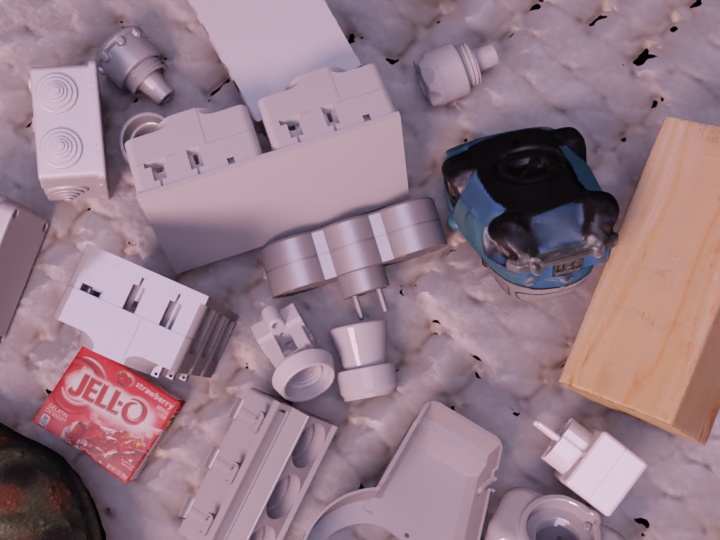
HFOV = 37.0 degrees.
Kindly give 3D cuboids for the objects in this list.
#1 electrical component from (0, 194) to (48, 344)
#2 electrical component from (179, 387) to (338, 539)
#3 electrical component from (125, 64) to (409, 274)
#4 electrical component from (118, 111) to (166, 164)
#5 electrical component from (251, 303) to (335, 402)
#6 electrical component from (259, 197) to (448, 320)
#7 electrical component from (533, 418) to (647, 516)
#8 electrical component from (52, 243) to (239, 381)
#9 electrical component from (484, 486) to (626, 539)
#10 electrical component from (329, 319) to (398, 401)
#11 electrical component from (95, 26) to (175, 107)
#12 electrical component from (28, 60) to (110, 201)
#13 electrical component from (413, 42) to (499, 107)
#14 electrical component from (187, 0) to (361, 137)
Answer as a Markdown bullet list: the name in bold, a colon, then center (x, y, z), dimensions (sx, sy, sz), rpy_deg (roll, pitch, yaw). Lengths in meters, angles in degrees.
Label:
- **electrical component**: center (-0.290, -0.003, 0.808), dimensions (0.057, 0.078, 0.113), rpy_deg (19, 85, 7)
- **electrical component**: center (-0.077, 0.153, 0.789), dimensions (0.063, 0.079, 0.121), rpy_deg (23, 85, 33)
- **electrical component**: center (-0.065, -0.075, 0.784), dimensions (0.186, 0.105, 0.060), rpy_deg (-18, 61, -4)
- **electrical component**: center (-0.157, -0.093, 0.824), dimensions (0.045, 0.055, 0.045), rpy_deg (0, 84, 2)
- **electrical component**: center (-0.048, 0.064, 0.799), dimensions (0.048, 0.066, 0.055), rpy_deg (-30, 51, -2)
- **electrical component**: center (0.000, 0.000, 0.812), dimensions (0.138, 0.052, 0.073), rpy_deg (-17, 85, 0)
- **electrical component**: center (0.159, 0.135, 0.786), dimensions (0.077, 0.065, 0.047), rpy_deg (38, 86, 5)
- **electrical component**: center (-0.148, 0.037, 0.763), dimensions (0.089, 0.150, 0.061), rpy_deg (23, 84, 4)
- **electrical component**: center (0.138, 0.199, 0.766), dimensions (0.095, 0.059, 0.053), rpy_deg (24, 50, 19)
- **electrical component**: center (0.003, 0.068, 0.808), dimensions (0.045, 0.045, 0.055), rpy_deg (-11, 84, 0)
- **electrical component**: center (-0.171, -0.155, 0.836), dimensions (0.048, 0.048, 0.062), rpy_deg (-44, 88, -3)
- **electrical component**: center (-0.217, -0.101, 0.806), dimensions (0.048, 0.100, 0.099), rpy_deg (-5, 84, -12)
- **electrical component**: center (0.076, -0.155, 0.830), dimensions (0.062, 0.043, 0.043), rpy_deg (-23, 84, -1)
- **electrical component**: center (-0.072, -0.191, 0.829), dimensions (0.089, 0.061, 0.150), rpy_deg (-29, 84, -1)
